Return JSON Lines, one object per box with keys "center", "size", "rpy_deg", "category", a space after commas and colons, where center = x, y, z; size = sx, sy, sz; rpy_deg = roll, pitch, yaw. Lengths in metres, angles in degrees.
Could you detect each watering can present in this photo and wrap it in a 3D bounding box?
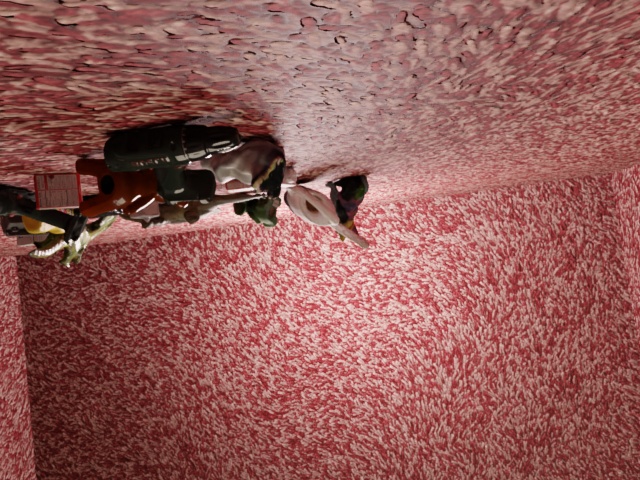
{"center": [0.005, -0.087, 1.735], "size": [0.344, 0.104, 0.226], "rpy_deg": [40, 174, -24], "category": "watering can"}

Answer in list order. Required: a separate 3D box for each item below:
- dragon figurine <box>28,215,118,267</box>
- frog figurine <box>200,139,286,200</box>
{"center": [-0.735, -0.032, 1.597], "size": [0.244, 0.121, 0.410], "rpy_deg": [-42, -170, -8], "category": "dragon figurine"}
{"center": [-0.154, -0.159, 1.044], "size": [0.160, 0.121, 0.138], "rpy_deg": [30, -159, 19], "category": "frog figurine"}
